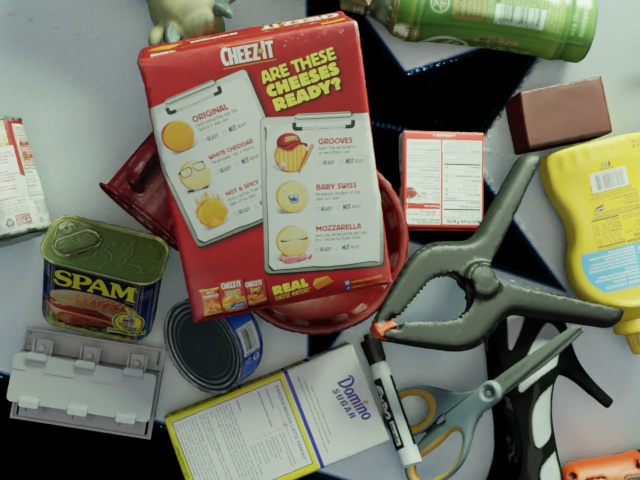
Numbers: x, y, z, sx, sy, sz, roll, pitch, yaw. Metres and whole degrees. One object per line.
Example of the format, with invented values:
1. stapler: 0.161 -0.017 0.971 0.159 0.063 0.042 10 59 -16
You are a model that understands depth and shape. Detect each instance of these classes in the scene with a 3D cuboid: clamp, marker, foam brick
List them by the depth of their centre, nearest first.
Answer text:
1. clamp: 0.135 0.024 0.903 0.210 0.036 0.164 -18 80 -10
2. marker: 0.061 0.139 0.932 0.020 0.020 0.121 -16 71 -5
3. foam brick: 0.211 -0.110 0.953 0.078 0.053 0.051 -12 89 -5

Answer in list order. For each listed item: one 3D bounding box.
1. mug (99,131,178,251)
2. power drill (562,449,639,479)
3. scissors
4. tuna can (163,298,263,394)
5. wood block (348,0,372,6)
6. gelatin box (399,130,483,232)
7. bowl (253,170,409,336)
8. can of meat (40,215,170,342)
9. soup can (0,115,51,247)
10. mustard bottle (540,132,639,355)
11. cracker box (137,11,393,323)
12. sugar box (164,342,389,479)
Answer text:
1. mug: -0.129 -0.053 0.899 0.093 0.117 0.081 35 80 21
2. power drill: 0.313 0.274 0.942 0.184 0.057 0.187 -7 85 -1
3. scissors: 0.128 0.123 0.914 0.096 0.016 0.202 43 106 28
4. tuna can: -0.091 0.086 0.909 0.033 0.086 0.086 -30 90 -49
5. wood block: 0.033 -0.316 0.888 0.090 0.090 0.206 22 85 17
6. gelatin box: 0.108 -0.052 0.955 0.073 0.030 0.089 1 87 -5
7. bowl: -0.006 0.001 0.931 0.162 0.055 0.162 0 88 -4
8. can of meat: -0.183 0.035 0.898 0.102 0.084 0.057 14 44 -3
9. soup can: -0.274 -0.048 0.909 0.068 0.068 0.102 -16 90 -5
10. mustard bottle: 0.264 0.007 0.948 0.096 0.058 0.191 -14 88 -3
11. cracker box: -0.040 -0.057 0.834 0.164 0.072 0.214 -11 110 -5
12. sugar box: -0.038 0.163 0.928 0.176 0.048 0.093 -20 89 -8
